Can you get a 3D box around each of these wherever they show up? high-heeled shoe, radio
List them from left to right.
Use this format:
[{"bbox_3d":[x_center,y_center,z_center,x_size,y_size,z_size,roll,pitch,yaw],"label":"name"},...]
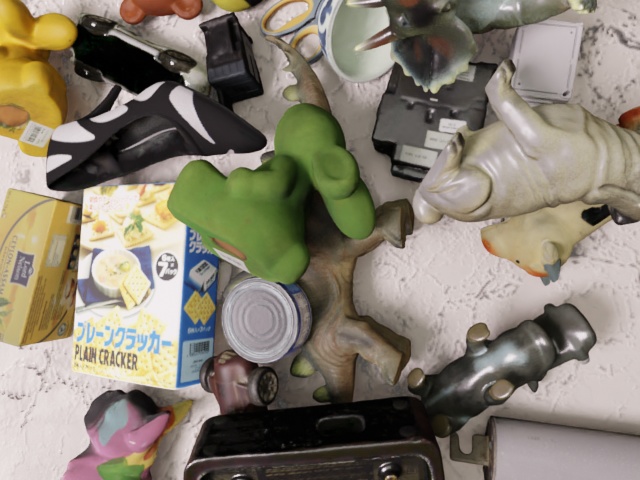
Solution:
[{"bbox_3d":[-0.186,-0.090,0.573,0.249,0.086,0.145,20,76,25],"label":"high-heeled shoe"},{"bbox_3d":[-0.002,0.224,0.491,0.230,0.073,0.131,-6,105,0],"label":"radio"}]

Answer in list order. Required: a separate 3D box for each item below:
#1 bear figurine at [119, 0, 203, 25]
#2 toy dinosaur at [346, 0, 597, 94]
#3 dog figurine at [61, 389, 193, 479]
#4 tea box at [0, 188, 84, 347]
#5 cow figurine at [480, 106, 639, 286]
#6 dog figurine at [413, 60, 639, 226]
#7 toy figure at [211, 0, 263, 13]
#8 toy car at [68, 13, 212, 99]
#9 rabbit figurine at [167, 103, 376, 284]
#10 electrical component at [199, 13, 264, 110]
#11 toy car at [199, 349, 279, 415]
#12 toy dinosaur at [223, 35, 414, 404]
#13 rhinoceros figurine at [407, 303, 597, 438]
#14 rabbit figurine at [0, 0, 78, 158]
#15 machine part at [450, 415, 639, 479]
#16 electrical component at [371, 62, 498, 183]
[{"bbox_3d":[-0.199,-0.365,0.628,0.120,0.132,0.195,4,80,13],"label":"bear figurine"},{"bbox_3d":[0.174,-0.277,0.536,0.192,0.405,0.131,-10,121,42],"label":"toy dinosaur"},{"bbox_3d":[-0.214,0.277,0.594,0.192,0.108,0.219,44,92,11],"label":"dog figurine"},{"bbox_3d":[-0.332,0.032,0.637,0.068,0.098,0.169,14,87,10],"label":"tea box"},{"bbox_3d":[0.256,-0.036,0.543,0.195,0.085,0.127,-25,76,7],"label":"cow figurine"},{"bbox_3d":[0.200,-0.047,0.476,0.191,0.121,0.172,35,123,5],"label":"dog figurine"},{"bbox_3d":[-0.053,-0.331,0.622,0.180,0.089,0.082,-28,52,-2],"label":"toy figure"},{"bbox_3d":[-0.220,-0.209,0.649,0.202,0.056,0.073,27,116,12],"label":"toy car"},{"bbox_3d":[-0.029,-0.055,0.489,0.159,0.121,0.170,21,72,31],"label":"rabbit figurine"},{"bbox_3d":[-0.099,-0.188,0.621,0.048,0.074,0.119,-14,79,10],"label":"electrical component"},{"bbox_3d":[-0.076,0.211,0.564,0.089,0.053,0.202,1,105,36],"label":"toy car"},{"bbox_3d":[-0.001,-0.002,0.577,0.199,0.105,0.471,-1,82,14],"label":"toy dinosaur"},{"bbox_3d":[0.179,0.130,0.532,0.190,0.112,0.073,-39,51,18],"label":"rhinoceros figurine"},{"bbox_3d":[-0.365,-0.212,0.643,0.162,0.122,0.173,-49,45,36],"label":"rabbit figurine"},{"bbox_3d":[0.251,0.222,0.525,0.243,0.079,0.079,5,87,10],"label":"machine part"},{"bbox_3d":[0.119,-0.130,0.585,0.115,0.058,0.134,15,90,13],"label":"electrical component"}]
